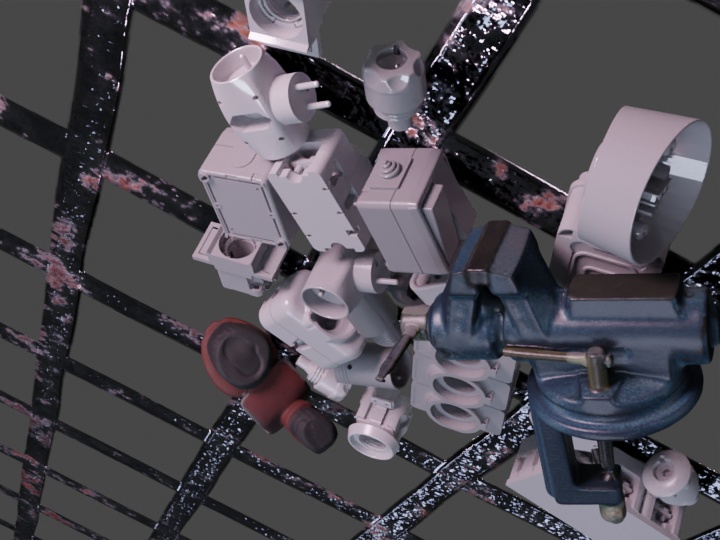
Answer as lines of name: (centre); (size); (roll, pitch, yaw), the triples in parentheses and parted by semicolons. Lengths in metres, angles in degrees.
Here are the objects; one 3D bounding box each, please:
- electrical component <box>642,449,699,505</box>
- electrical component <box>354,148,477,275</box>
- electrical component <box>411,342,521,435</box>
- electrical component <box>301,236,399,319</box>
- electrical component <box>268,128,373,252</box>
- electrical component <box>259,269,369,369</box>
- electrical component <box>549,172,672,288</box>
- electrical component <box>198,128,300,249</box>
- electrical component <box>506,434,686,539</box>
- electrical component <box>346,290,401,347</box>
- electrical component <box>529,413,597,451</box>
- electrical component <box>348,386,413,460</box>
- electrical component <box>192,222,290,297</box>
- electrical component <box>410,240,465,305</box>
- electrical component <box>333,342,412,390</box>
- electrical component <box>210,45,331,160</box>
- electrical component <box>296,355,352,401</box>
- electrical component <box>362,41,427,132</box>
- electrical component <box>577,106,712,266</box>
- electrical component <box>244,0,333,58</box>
electrical component: (0.301, 0.203, 1.020); (0.048, 0.048, 0.062); (-7, 143, 41)
electrical component: (0.043, -0.049, 0.816); (0.061, 0.061, 0.096); (4, 142, 31)
electrical component: (0.097, 0.084, 0.970); (0.089, 0.061, 0.150); (17, 147, 13)
electrical component: (0.000, 0.000, 0.901); (0.079, 0.077, 0.043); (5, 142, 28)
electrical component: (-0.023, -0.065, 0.844); (0.050, 0.055, 0.089); (1, 141, 33)
electrical component: (-0.039, 0.046, 1.016); (0.095, 0.053, 0.059); (37, 146, -17)
electrical component: (0.180, -0.010, 0.781); (0.078, 0.057, 0.113); (17, 147, 12)
electrical component: (-0.081, -0.065, 0.878); (0.062, 0.061, 0.096); (11, 145, 22)
electrical component: (0.236, 0.214, 1.063); (0.150, 0.061, 0.089); (33, 147, -12)
electrical component: (0.011, 0.039, 0.981); (0.043, 0.043, 0.081); (-3, 138, 37)
electrical component: (0.194, 0.123, 0.971); (0.080, 0.051, 0.080); (18, 147, 12)
electrical component: (0.021, 0.164, 1.142); (0.058, 0.057, 0.078); (16, 147, 15)
electrical component: (-0.108, -0.010, 0.995); (0.081, 0.042, 0.063); (16, 149, 16)
electrical component: (0.097, 0.009, 0.869); (0.095, 0.053, 0.059); (-12, 133, 44)
electrical component: (0.005, 0.093, 1.064); (0.081, 0.043, 0.043); (3, 142, 32)
electrical component: (-0.059, -0.125, 0.793); (0.079, 0.043, 0.077); (-3, 137, 32)
electrical component: (-0.039, 0.110, 1.128); (0.061, 0.035, 0.035); (33, 147, -7)
electrical component: (0.025, -0.122, 0.739); (0.043, 0.043, 0.062); (14, 147, 18)
electrical component: (0.180, -0.054, 0.685); (0.064, 0.099, 0.099); (21, 148, 19)
electrical component: (-0.043, -0.179, 0.684); (0.042, 0.063, 0.081); (16, 147, 14)
